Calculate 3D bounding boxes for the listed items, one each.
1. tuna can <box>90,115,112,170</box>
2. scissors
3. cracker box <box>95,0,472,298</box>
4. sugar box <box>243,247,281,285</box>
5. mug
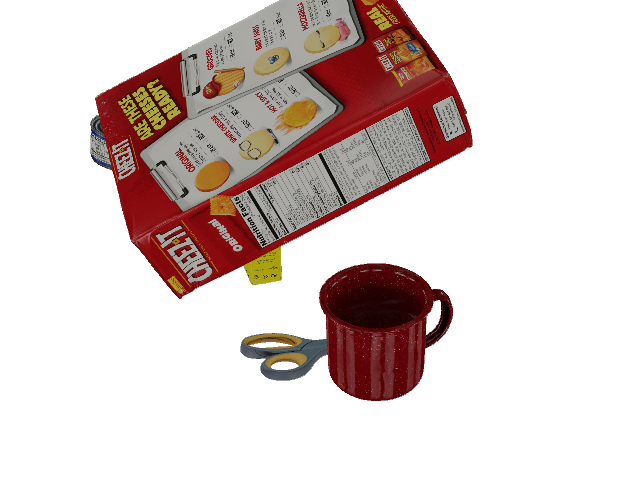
[{"bbox_3d":[-0.171,-0.092,0.996,0.086,0.034,0.086,6,25,-3],"label":"tuna can"},{"bbox_3d":[0.011,0.129,1.210,0.201,0.016,0.096,1,25,-8],"label":"scissors"},{"bbox_3d":[-0.029,-0.078,0.700,0.214,0.072,0.164,-28,43,3],"label":"cracker box"},{"bbox_3d":[-0.079,-0.043,1.327,0.048,0.176,0.093,-9,25,-13],"label":"sugar box"},{"bbox_3d":[0.057,0.075,0.890,0.117,0.081,0.093,-16,37,-20],"label":"mug"}]
